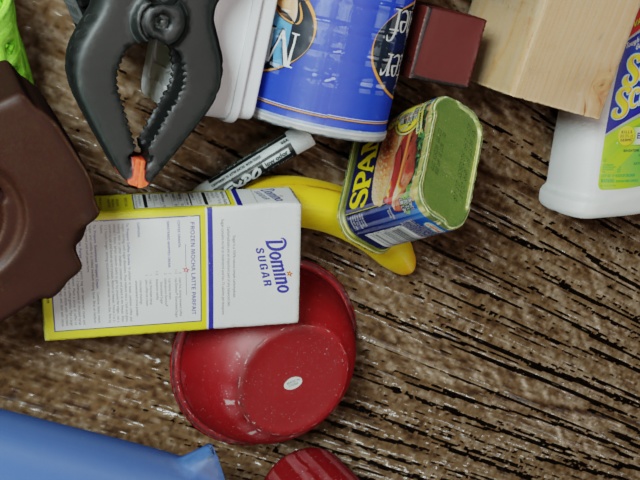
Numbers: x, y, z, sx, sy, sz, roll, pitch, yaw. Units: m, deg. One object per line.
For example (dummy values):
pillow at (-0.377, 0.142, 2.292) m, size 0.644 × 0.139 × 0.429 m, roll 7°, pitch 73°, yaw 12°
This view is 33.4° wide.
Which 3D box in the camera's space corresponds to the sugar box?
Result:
sugar box at (-0.103, 0.015, 0.736) m, size 0.176 × 0.048 × 0.093 m, roll -3°, pitch 111°, yaw -15°

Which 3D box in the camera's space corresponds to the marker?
marker at (-0.059, -0.045, 0.757) m, size 0.121 × 0.020 × 0.020 m, roll -31°, pitch 121°, yaw 2°

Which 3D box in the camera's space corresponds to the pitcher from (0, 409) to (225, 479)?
pitcher at (-0.196, 0.194, 0.729) m, size 0.242 × 0.145 × 0.149 m, roll 25°, pitch 56°, yaw -29°

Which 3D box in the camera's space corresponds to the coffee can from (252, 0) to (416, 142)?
coffee can at (0.010, -0.146, 0.721) m, size 0.102 × 0.103 × 0.140 m, roll 5°, pitch 106°, yaw -29°

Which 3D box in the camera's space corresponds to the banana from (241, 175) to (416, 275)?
banana at (-0.002, -0.013, 0.808) m, size 0.197 × 0.037 × 0.070 m, roll 7°, pitch 127°, yaw -28°

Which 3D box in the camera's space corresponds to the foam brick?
foam brick at (0.072, -0.145, 0.771) m, size 0.051 × 0.078 × 0.053 m, roll 5°, pitch 108°, yaw -30°

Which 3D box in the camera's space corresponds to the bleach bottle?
bleach bottle at (0.243, -0.148, 0.870) m, size 0.102 × 0.068 × 0.251 m, roll -6°, pitch 109°, yaw -27°

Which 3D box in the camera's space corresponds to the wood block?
wood block at (0.185, -0.207, 0.800) m, size 0.090 × 0.090 × 0.206 m, roll 10°, pitch 104°, yaw -30°

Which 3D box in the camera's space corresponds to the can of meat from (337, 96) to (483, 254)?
can of meat at (0.066, -0.048, 0.776) m, size 0.057 × 0.084 × 0.102 m, roll 29°, pitch 63°, yaw -32°

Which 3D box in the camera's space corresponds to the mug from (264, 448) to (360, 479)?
mug at (-0.008, 0.229, 0.866) m, size 0.117 × 0.082 × 0.093 m, roll -41°, pitch 122°, yaw -9°

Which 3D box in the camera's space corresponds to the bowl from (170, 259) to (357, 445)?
bowl at (-0.031, 0.097, 0.820) m, size 0.161 × 0.055 × 0.162 m, roll -10°, pitch 113°, yaw -24°

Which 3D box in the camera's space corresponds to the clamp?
clamp at (-0.088, -0.135, 0.626) m, size 0.164 × 0.036 × 0.210 m, roll -5°, pitch 112°, yaw -23°
